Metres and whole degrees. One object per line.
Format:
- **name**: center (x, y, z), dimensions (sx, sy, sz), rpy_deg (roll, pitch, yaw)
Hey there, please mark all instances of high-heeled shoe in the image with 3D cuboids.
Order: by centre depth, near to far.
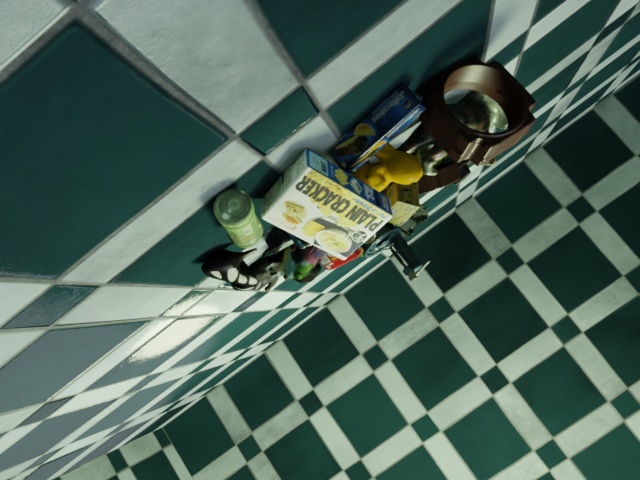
- **high-heeled shoe**: center (-0.226, 0.090, 1.283), dimensions (0.145, 0.086, 0.248), rpy_deg (-25, 160, -29)

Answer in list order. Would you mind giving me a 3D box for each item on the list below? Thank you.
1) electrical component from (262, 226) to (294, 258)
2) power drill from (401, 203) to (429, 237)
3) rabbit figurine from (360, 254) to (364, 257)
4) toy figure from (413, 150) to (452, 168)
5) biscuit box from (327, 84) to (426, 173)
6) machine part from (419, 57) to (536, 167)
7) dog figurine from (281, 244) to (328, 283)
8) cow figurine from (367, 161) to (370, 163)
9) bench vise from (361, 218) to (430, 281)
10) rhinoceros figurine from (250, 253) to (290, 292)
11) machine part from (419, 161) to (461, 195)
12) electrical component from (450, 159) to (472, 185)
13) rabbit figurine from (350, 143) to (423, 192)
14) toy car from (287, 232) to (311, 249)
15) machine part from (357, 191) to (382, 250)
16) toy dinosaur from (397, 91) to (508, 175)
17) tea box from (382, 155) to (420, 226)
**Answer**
- **electrical component**: center (-0.103, -0.001, 1.338), dimensions (0.119, 0.048, 0.075), rpy_deg (-27, 165, -33)
- **power drill**: center (0.251, -0.100, 1.651), dimensions (0.232, 0.086, 0.207), rpy_deg (-47, -158, 25)
- **rabbit figurine**: center (0.191, -0.023, 1.803), dimensions (0.170, 0.121, 0.159), rpy_deg (-10, -166, -6)
- **toy figure**: center (0.326, -0.247, 1.484), dimensions (0.180, 0.089, 0.082), rpy_deg (-16, 151, -51)
- **biscuit box**: center (0.113, -0.219, 1.075), dimensions (0.202, 0.059, 0.063), rpy_deg (-41, 167, 20)
- **machine part**: center (0.329, -0.273, 1.125), dimensions (0.201, 0.201, 0.087), rpy_deg (-31, 165, -17)
- **dog figurine**: center (-0.003, -0.004, 1.412), dimensions (0.219, 0.108, 0.191), rpy_deg (-51, -172, 46)
- **cow figurine**: center (0.062, -0.120, 1.273), dimensions (0.167, 0.068, 0.098), rpy_deg (-39, 136, 4)
- **bench vise**: center (0.195, 0.001, 1.424), dimensions (0.223, 0.241, 0.128), rpy_deg (-19, 154, -39)
- **rhinoceros figurine**: center (-0.143, 0.092, 1.523), dimensions (0.190, 0.073, 0.112), rpy_deg (-26, 166, -39)
- **machine part**: center (0.300, -0.166, 1.489), dimensions (0.179, 0.056, 0.179), rpy_deg (-20, -172, 3)
- **electrical component**: center (0.388, -0.231, 1.607), dimensions (0.115, 0.134, 0.058), rpy_deg (-45, 166, 26)
- **rabbit figurine**: center (0.135, -0.148, 1.181), dimensions (0.173, 0.162, 0.122), rpy_deg (-16, 171, 14)
- **toy car**: center (-0.010, -0.064, 1.217), dimensions (0.103, 0.109, 0.161), rpy_deg (-15, 148, -47)
- **machine part**: center (0.110, -0.077, 1.333), dimensions (0.079, 0.079, 0.243), rpy_deg (129, -22, -50)
- **toy dinosaur**: center (0.327, -0.272, 1.322), dimensions (0.405, 0.131, 0.192), rpy_deg (-15, 115, -29)
- **tea box**: center (0.200, -0.134, 1.378), dimensions (0.068, 0.170, 0.098), rpy_deg (14, 144, -16)
